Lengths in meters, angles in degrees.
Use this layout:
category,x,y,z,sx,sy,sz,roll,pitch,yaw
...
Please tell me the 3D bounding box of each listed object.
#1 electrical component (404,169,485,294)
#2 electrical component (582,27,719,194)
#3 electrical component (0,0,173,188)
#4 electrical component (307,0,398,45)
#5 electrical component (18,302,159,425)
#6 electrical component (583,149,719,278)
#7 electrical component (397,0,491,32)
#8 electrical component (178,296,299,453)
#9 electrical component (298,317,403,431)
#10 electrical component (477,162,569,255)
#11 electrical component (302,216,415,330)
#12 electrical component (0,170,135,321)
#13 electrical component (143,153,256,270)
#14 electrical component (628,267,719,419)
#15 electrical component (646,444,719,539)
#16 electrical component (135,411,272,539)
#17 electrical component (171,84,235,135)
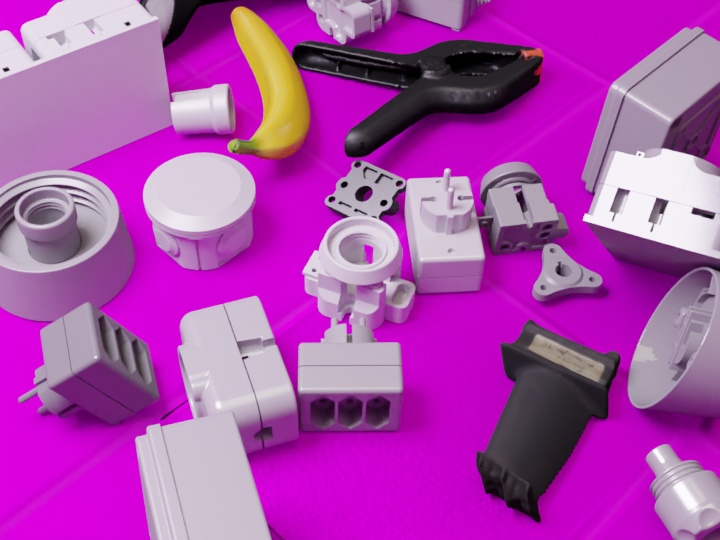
category,x,y,z,sx,sy,sz,roll,pitch,yaw
electrical component,0.061,-0.039,0.775,0.047,0.075,0.083,-3,49,-4
electrical component,0.232,-0.112,0.824,0.056,0.108,0.109,39,58,24
electrical component,-0.246,-0.133,0.828,0.186,0.105,0.060,-28,55,-24
electrical component,-0.003,-0.241,0.960,0.057,0.058,0.078,-27,47,-22
electrical component,-0.181,0.069,0.686,0.077,0.065,0.047,-30,51,10
electrical component,0.257,-0.022,0.717,0.186,0.105,0.060,19,85,27
electrical component,0.076,-0.267,0.984,0.096,0.061,0.061,21,52,16
electrical component,-0.082,0.069,0.692,0.059,0.053,0.095,-14,51,-14
electrical component,-0.007,0.061,0.705,0.066,0.047,0.076,0,49,-2
electrical component,0.117,-0.047,0.805,0.066,0.048,0.055,-7,57,-8
electrical component,0.000,0.000,0.752,0.078,0.057,0.058,18,51,13
electrical component,-0.218,-0.024,0.763,0.108,0.060,0.108,1,49,-1
electrical component,-0.116,-0.044,0.790,0.080,0.051,0.080,1,49,-1
electrical component,0.220,0.048,0.694,0.064,0.099,0.099,13,50,1
electrical component,0.197,0.135,0.651,0.043,0.043,0.062,-16,50,-16
electrical component,-0.081,0.152,0.584,0.056,0.108,0.108,-11,50,-15
electrical component,-0.127,-0.129,0.872,0.046,0.040,0.040,-5,49,2
